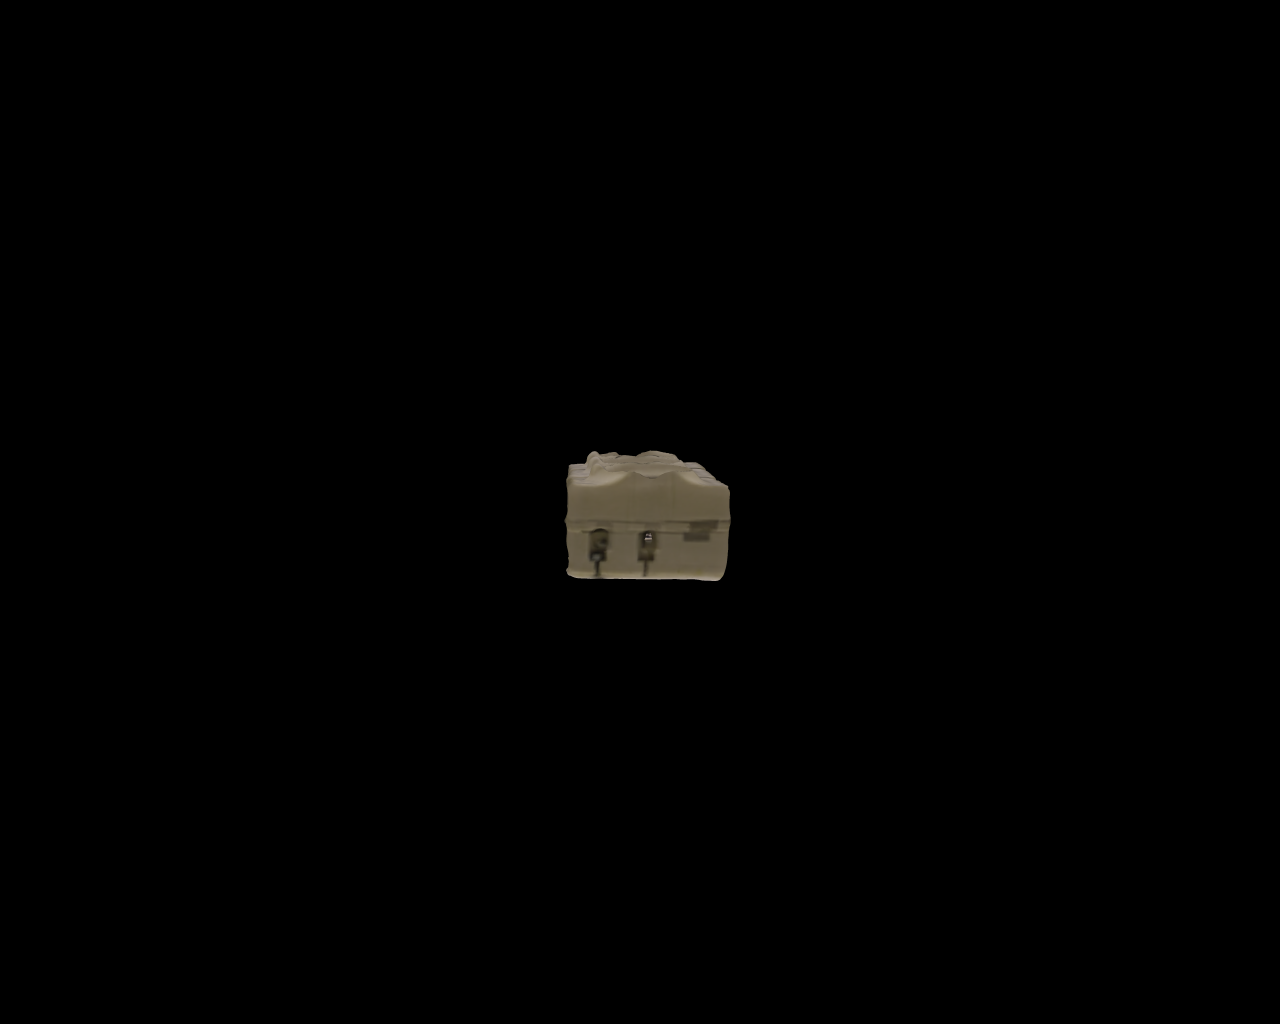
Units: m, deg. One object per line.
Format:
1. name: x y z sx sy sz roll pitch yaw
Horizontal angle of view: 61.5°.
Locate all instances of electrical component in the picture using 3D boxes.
1. electrical component: 0.001 -0.003 0.650 0.089 0.061 0.150 0 7 -4
